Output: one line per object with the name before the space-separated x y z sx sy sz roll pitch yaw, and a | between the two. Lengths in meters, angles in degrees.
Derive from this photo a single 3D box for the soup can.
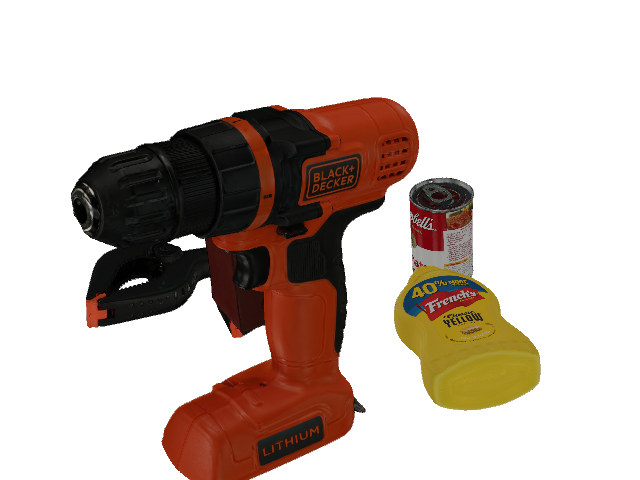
soup can | 0.131 -0.007 1.146 0.068 0.102 0.068 -4 33 2

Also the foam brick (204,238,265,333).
foam brick | -0.047 0.013 0.746 0.052 0.078 0.051 -19 33 -22

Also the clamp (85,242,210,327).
clamp | -0.148 0.016 0.989 0.165 0.036 0.209 25 37 31

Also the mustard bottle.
mustard bottle | 0.118 0.075 0.957 0.096 0.058 0.192 -12 28 -7

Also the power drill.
power drill | -0.035 0.027 0.519 0.184 0.188 0.057 -16 35 -36

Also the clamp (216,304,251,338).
clamp | -0.065 0.046 1.241 0.120 0.039 0.171 -4 40 8
